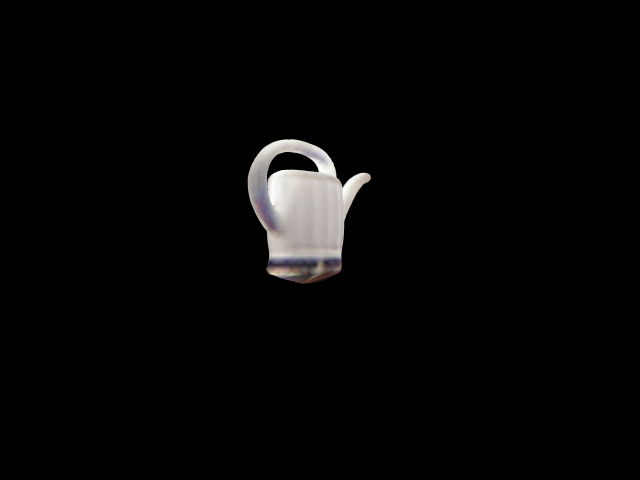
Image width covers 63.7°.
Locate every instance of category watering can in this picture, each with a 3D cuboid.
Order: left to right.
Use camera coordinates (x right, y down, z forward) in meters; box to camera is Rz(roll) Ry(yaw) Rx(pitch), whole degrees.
[{"bbox_3d":[0.003,-0.043,0.850,0.104,0.225,0.347,-3,-4,34],"label":"watering can"}]
